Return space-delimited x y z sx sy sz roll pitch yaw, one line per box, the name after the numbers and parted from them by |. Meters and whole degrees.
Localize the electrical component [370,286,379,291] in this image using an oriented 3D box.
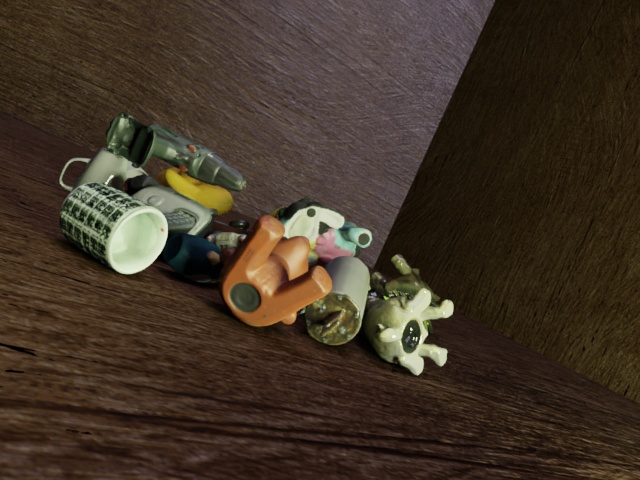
0.088 0.125 1.364 0.119 0.047 0.075 24 2 -34 | electrical component

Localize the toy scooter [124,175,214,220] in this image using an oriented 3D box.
-0.283 -0.044 0.954 0.135 0.075 0.183 -12 -40 40 | toy scooter

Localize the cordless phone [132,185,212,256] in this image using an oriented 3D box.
-0.262 -0.026 0.771 0.147 0.088 0.184 25 13 25 | cordless phone

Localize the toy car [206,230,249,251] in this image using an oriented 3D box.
-0.115 0.028 0.864 0.074 0.056 0.201 1 -15 15 | toy car

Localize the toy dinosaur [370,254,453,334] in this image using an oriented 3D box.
0.225 0.134 1.329 0.199 0.105 0.471 48 15 30 | toy dinosaur

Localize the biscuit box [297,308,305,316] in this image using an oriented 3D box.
-0.029 0.081 0.902 0.063 0.059 0.202 26 2 10 | biscuit box

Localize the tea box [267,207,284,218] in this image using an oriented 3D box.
-0.081 -0.001 1.158 0.098 0.068 0.169 61 -5 5 | tea box

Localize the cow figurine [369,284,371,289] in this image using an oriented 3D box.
0.028 0.084 1.210 0.195 0.085 0.127 23 6 34 | cow figurine

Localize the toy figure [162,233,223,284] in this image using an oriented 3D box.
-0.145 0.036 0.745 0.154 0.058 0.064 30 3 -45 | toy figure

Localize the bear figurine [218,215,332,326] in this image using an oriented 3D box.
-0.046 0.031 0.684 0.120 0.132 0.196 48 22 0 | bear figurine

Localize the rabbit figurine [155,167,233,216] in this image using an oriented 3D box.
-0.261 -0.099 1.106 0.173 0.121 0.162 19 4 30 | rabbit figurine

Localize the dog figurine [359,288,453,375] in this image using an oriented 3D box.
0.084 0.126 0.830 0.191 0.121 0.172 7 -13 41 | dog figurine

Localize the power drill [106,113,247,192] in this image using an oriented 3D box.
-0.266 -0.159 0.983 0.232 0.086 0.207 30 15 21 | power drill

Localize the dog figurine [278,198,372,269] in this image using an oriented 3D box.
-0.002 -0.003 0.984 0.191 0.108 0.219 28 0 -12 | dog figurine

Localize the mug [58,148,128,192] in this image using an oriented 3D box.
-0.398 -0.113 0.957 0.109 0.107 0.081 26 0 -22 | mug

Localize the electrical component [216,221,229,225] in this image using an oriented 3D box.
-0.180 0.008 1.128 0.134 0.058 0.115 25 4 22 | electrical component

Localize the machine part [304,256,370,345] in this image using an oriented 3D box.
0.028 0.081 0.770 0.079 0.079 0.243 24 18 2 | machine part

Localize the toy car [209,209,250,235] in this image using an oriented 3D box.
-0.168 0.001 0.935 0.053 0.089 0.202 -7 -7 15 | toy car
